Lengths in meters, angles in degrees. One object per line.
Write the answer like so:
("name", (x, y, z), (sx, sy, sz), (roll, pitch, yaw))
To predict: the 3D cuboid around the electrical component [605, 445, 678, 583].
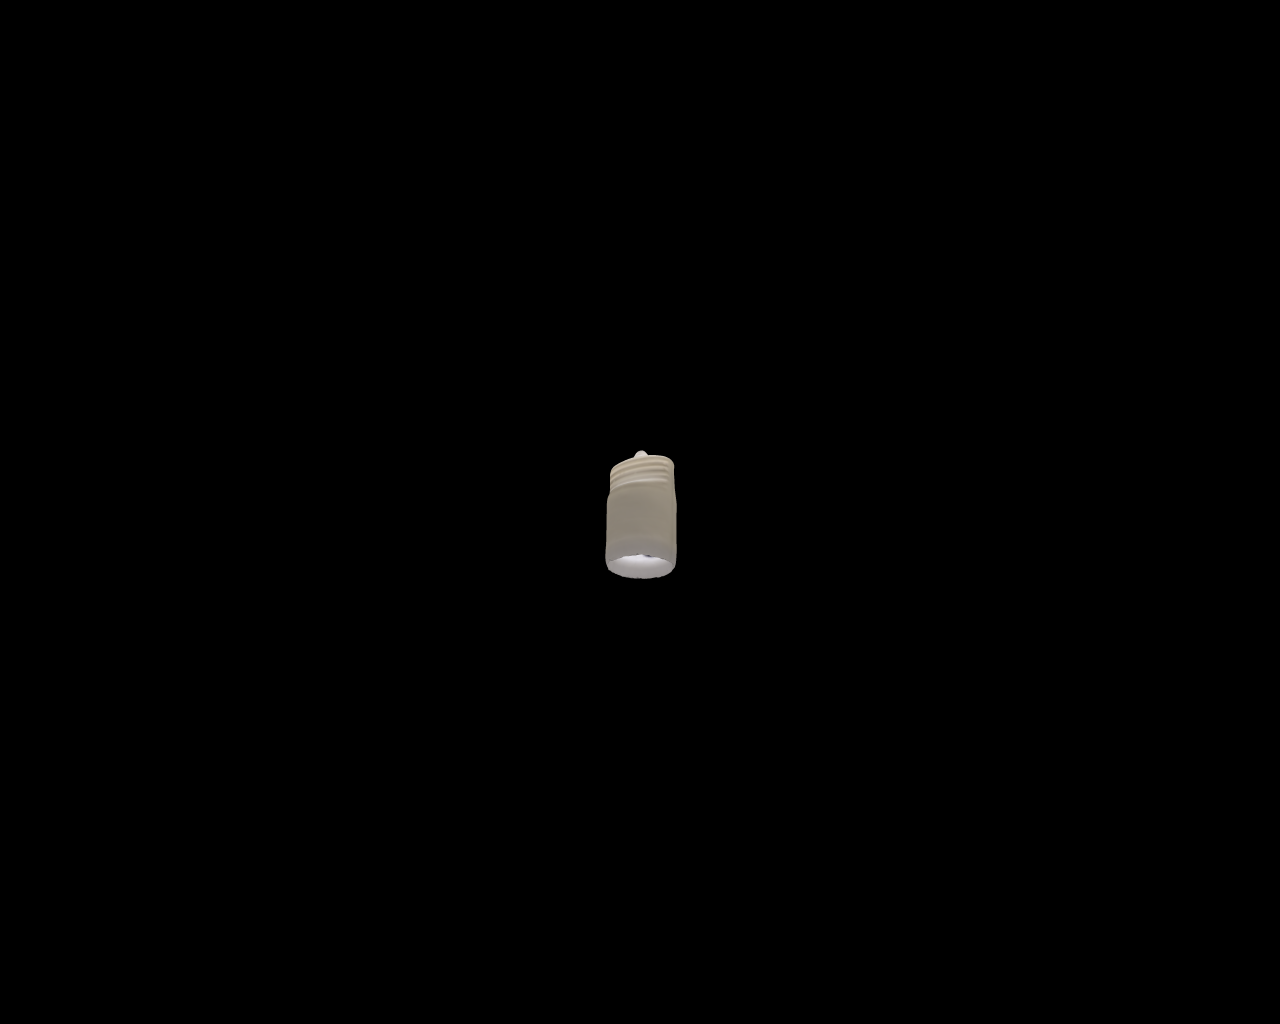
("electrical component", (0.001, -0.003, 0.650), (0.043, 0.081, 0.043), (0, -25, 0))
